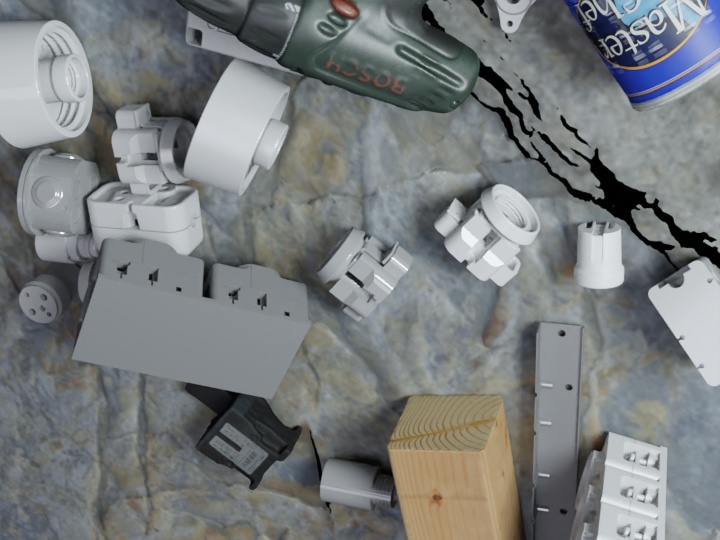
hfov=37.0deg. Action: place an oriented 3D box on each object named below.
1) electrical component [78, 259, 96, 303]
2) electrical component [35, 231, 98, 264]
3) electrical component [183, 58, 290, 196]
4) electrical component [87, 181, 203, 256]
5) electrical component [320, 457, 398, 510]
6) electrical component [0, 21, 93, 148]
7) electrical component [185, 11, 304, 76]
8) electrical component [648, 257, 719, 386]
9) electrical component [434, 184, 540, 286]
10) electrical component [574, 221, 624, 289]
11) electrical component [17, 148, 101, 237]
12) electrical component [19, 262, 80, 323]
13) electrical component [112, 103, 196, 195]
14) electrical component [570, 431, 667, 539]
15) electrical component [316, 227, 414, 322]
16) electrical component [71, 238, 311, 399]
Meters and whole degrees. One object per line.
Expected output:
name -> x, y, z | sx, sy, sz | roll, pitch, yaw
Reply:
electrical component -> -0.235, 0.014, 1.026 | 0.055, 0.048, 0.066 | 1, 119, 11
electrical component -> -0.270, -0.026, 1.020 | 0.078, 0.040, 0.040 | 6, 118, 15
electrical component -> -0.094, -0.112, 0.881 | 0.060, 0.108, 0.108 | 25, 121, -2
electrical component -> -0.194, -0.042, 0.978 | 0.095, 0.053, 0.059 | 5, 117, 16
electrical component -> 0.006, 0.211, 1.048 | 0.081, 0.043, 0.043 | 8, 118, 14
electrical component -> -0.266, -0.160, 0.914 | 0.060, 0.108, 0.108 | -4, 115, 13
electrical component -> -0.075, -0.221, 0.845 | 0.109, 0.056, 0.108 | 17, 120, 10
electrical component -> 0.277, 0.039, 0.854 | 0.050, 0.056, 0.089 | -36, 81, 21
electrical component -> 0.109, -0.033, 0.881 | 0.078, 0.058, 0.057 | 42, 124, -5
electrical component -> 0.195, -0.013, 0.874 | 0.040, 0.040, 0.046 | 2, 111, 17
electrical component -> -0.274, -0.069, 0.977 | 0.051, 0.080, 0.080 | 8, 118, 8
electrical component -> -0.298, 0.021, 1.044 | 0.045, 0.055, 0.045 | 8, 118, 15
electrical component -> -0.175, -0.105, 0.939 | 0.057, 0.058, 0.078 | 3, 117, 20
electrical component -> 0.218, 0.220, 0.920 | 0.062, 0.150, 0.089 | 16, 120, 8
electrical component -> 0.000, 0.000, 0.934 | 0.057, 0.058, 0.078 | 39, 121, -7
electrical component -> -0.151, 0.042, 0.963 | 0.186, 0.060, 0.105 | 14, 131, -18
